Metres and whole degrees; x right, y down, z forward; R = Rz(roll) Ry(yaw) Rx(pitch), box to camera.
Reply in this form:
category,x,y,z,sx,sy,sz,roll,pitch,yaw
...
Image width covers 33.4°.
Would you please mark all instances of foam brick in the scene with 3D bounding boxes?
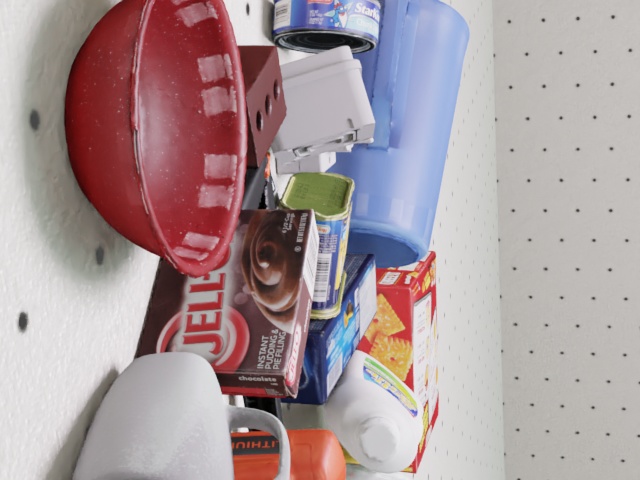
category,x,y,z,sx,sy,sz,roll,pitch,yaw
foam brick,-0.057,-0.085,0.681,0.078,0.051,0.053,-70,156,-53

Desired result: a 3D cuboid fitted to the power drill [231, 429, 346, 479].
category,x,y,z,sx,sy,sz,roll,pitch,yaw
power drill,-0.027,0.176,0.579,0.187,0.184,0.057,-80,165,-67

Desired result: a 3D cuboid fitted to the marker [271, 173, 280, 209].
category,x,y,z,sx,sy,sz,roll,pitch,yaw
marker,-0.050,-0.068,0.772,0.121,0.020,0.020,75,21,-46

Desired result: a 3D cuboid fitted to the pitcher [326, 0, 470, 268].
category,x,y,z,sx,sy,sz,roll,pitch,yaw
pitcher,0.061,-0.106,0.996,0.149,0.145,0.243,25,64,-36

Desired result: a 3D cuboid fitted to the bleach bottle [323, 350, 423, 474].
category,x,y,z,sx,sy,sz,roll,pitch,yaw
bleach bottle,0.047,0.150,0.884,0.068,0.102,0.251,-48,180,0

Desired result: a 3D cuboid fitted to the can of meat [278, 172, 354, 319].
category,x,y,z,sx,sy,sz,roll,pitch,yaw
can of meat,-0.005,0.001,0.822,0.102,0.057,0.084,-75,173,-68

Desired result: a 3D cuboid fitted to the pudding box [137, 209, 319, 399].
category,x,y,z,sx,sy,sz,roll,pitch,yaw
pudding box,-0.051,0.036,0.629,0.039,0.090,0.113,73,22,-53

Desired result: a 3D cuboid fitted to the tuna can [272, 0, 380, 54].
category,x,y,z,sx,sy,sz,roll,pitch,yaw
tuna can,0.005,-0.172,0.849,0.086,0.086,0.034,11,82,-75

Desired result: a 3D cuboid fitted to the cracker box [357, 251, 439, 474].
category,x,y,z,sx,sy,sz,roll,pitch,yaw
cracker box,0.089,0.133,1.218,0.164,0.072,0.214,-43,133,-69

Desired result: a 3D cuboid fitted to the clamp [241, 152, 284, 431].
category,x,y,z,sx,sy,sz,roll,pitch,yaw
clamp,-0.055,0.037,0.717,0.164,0.036,0.210,38,51,-71

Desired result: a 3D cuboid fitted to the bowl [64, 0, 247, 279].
category,x,y,z,sx,sy,sz,roll,pitch,yaw
bowl,-0.087,-0.061,0.555,0.162,0.055,0.162,1,90,-75

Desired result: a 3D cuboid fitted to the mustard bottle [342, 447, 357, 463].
category,x,y,z,sx,sy,sz,roll,pitch,yaw
mustard bottle,0.036,0.231,1.035,0.191,0.058,0.096,-71,159,-52
